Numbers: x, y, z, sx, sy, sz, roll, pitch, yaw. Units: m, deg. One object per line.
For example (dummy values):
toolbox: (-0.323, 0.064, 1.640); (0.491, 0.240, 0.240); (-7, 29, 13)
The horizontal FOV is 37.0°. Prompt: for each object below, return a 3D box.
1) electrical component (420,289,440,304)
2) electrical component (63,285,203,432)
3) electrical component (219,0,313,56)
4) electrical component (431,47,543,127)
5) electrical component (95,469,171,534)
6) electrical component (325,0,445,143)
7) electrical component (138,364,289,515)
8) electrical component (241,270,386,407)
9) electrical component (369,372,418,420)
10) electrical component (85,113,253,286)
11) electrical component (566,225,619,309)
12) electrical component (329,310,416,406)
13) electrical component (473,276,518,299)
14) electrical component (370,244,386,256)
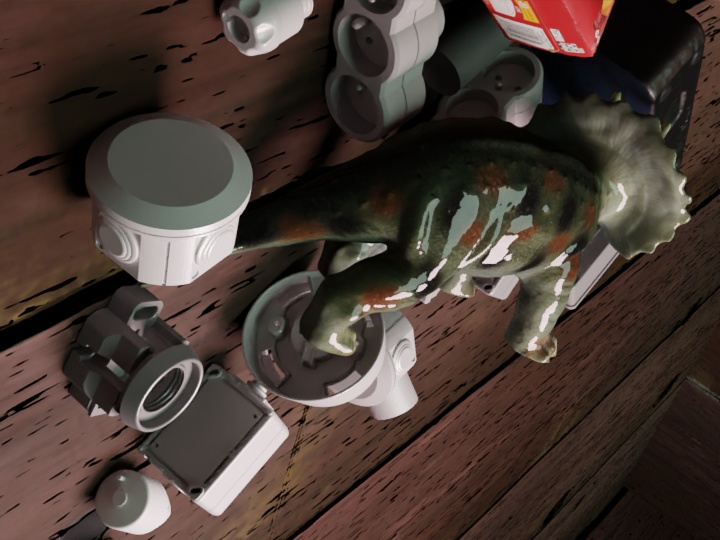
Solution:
electrical component: (0.058, -0.028, 0.870); (0.050, 0.056, 0.089); (-22, 141, -51)
electrical component: (-0.130, 0.057, 0.628); (0.058, 0.057, 0.078); (-4, 126, -61)
electrical component: (-0.042, -0.137, 0.557); (0.061, 0.035, 0.035); (-41, 154, -34)
electrical component: (0.087, -0.102, 0.828); (0.138, 0.052, 0.073); (-46, 156, -16)
electrical component: (-0.153, 0.164, 0.751); (0.040, 0.040, 0.078); (-51, 157, -7)
electrical component: (0.026, -0.148, 0.648); (0.074, 0.052, 0.138); (-37, 151, -35)
electrical component: (-0.097, 0.117, 0.766); (0.096, 0.062, 0.061); (-49, 156, -12)
electrical component: (-0.030, 0.049, 0.758); (0.099, 0.099, 0.064); (-51, 163, -8)
electrical component: (0.015, 0.084, 0.936); (0.043, 0.043, 0.081); (-35, 108, -38)
electrical component: (-0.096, -0.036, 0.537); (0.080, 0.080, 0.051); (-36, 157, -36)
electrical component: (0.196, -0.037, 1.054); (0.108, 0.109, 0.056); (-49, 156, -13)
electrical component: (0.003, 0.064, 0.864); (0.051, 0.080, 0.080); (-40, 153, -43)
electrical component: (0.131, -0.028, 1.001); (0.096, 0.062, 0.061); (-58, 156, 7)
electrical component: (0.000, 0.000, 0.815); (0.062, 0.043, 0.043); (-51, 157, -4)
